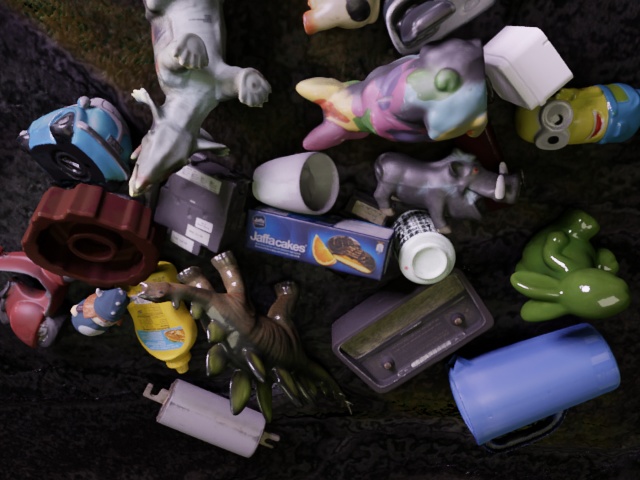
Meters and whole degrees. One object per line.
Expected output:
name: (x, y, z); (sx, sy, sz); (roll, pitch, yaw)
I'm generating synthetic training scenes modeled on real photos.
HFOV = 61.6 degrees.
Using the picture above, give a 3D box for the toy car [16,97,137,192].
toy car: (-0.301, -0.129, 0.693); (0.162, 0.103, 0.109); (1, 139, 34)

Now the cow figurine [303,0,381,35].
cow figurine: (0.033, -0.344, 0.613); (0.127, 0.085, 0.194); (-4, 112, 8)

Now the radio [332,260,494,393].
radio: (0.142, 0.131, 0.836); (0.229, 0.073, 0.131); (-35, 110, 15)

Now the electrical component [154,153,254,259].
electrical component: (-0.163, -0.044, 0.740); (0.115, 0.058, 0.134); (28, 114, 16)

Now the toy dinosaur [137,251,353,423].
toy dinosaur: (-0.075, 0.156, 0.779); (0.105, 0.199, 0.470); (-27, 145, 22)

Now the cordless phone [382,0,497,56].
cordless phone: (0.143, -0.269, 0.593); (0.147, 0.184, 0.088); (-29, 107, 12)

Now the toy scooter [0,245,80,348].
toy scooter: (-0.434, 0.072, 0.802); (0.135, 0.075, 0.183); (23, 109, -11)

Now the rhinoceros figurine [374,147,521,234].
rhinoceros figurine: (0.165, -0.073, 0.715); (0.191, 0.073, 0.112); (13, 119, 20)

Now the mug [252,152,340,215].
mug: (-0.032, -0.078, 0.732); (0.107, 0.109, 0.080); (6, 100, 38)

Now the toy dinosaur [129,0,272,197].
toy dinosaur: (-0.157, -0.251, 0.624); (0.131, 0.192, 0.404); (-1, 89, -36)

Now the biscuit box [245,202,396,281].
biscuit box: (-0.002, -0.002, 0.748); (0.203, 0.059, 0.062); (13, 109, 13)

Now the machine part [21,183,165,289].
machine part: (-0.296, -0.002, 0.713); (0.179, 0.056, 0.179); (2, 144, 1)

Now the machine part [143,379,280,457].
machine part: (-0.182, 0.301, 0.908); (0.243, 0.079, 0.079); (26, 112, -13)

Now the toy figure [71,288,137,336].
toy figure: (-0.322, 0.107, 0.794); (0.154, 0.064, 0.057); (-23, 83, 48)

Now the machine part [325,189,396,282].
machine part: (0.051, -0.005, 0.794); (0.084, 0.039, 0.138); (18, 111, -18)

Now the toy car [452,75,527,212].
toy car: (0.212, -0.129, 0.726); (0.089, 0.053, 0.202); (-18, 116, 29)

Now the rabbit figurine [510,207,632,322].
rabbit figurine: (0.347, 0.047, 0.747); (0.159, 0.170, 0.121); (-22, 112, 8)

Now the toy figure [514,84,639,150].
toy figure: (0.346, -0.162, 0.703); (0.180, 0.089, 0.082); (-9, 102, -6)

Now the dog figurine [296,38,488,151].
dog figurine: (0.076, -0.160, 0.631); (0.219, 0.191, 0.108); (-7, 101, 12)
